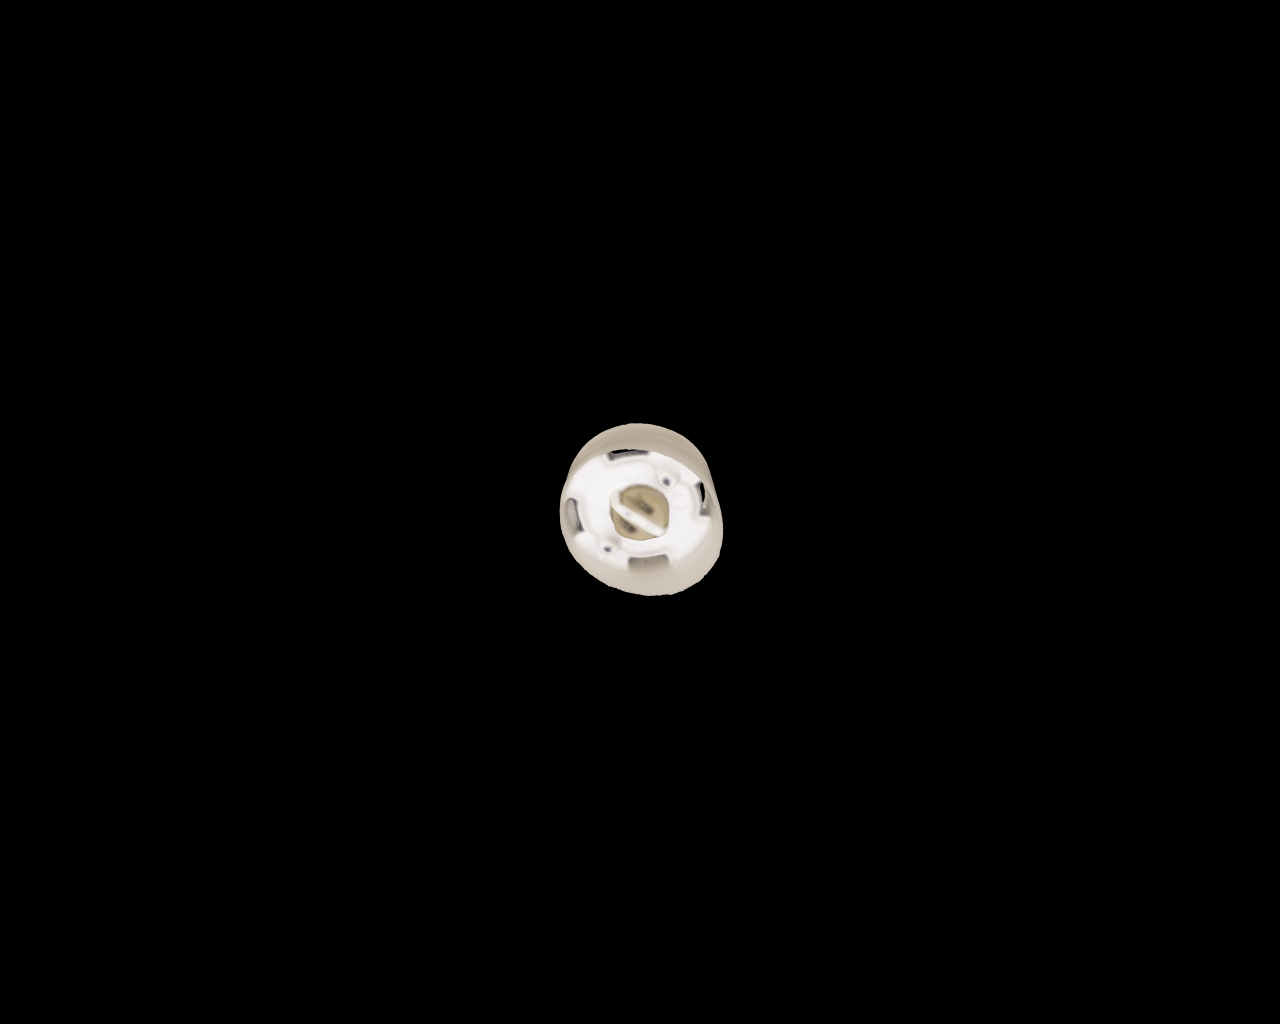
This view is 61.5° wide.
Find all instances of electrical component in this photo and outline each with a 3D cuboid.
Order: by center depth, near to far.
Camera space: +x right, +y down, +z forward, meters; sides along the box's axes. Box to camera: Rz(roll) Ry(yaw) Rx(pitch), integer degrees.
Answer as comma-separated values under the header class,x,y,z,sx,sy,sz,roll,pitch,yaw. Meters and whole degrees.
class,x,y,z,sx,sy,sz,roll,pitch,yaw
electrical component,0.001,-0.003,0.650,0.099,0.099,0.064,0,34,0
